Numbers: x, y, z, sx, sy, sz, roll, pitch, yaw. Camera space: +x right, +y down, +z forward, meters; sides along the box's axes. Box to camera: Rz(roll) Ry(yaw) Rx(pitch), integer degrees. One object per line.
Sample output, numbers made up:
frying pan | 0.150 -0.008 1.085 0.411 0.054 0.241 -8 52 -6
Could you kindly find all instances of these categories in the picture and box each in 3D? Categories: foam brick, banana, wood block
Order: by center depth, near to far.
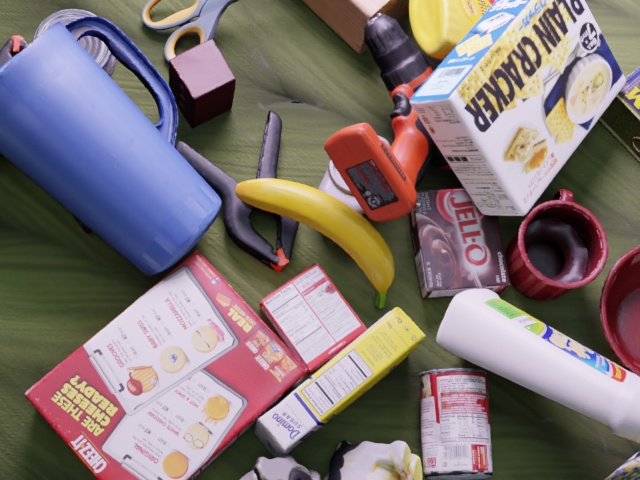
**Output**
banana | 0.008 -0.009 1.074 0.197 0.037 0.070 40 108 -7
foam brick | -0.125 -0.163 1.123 0.051 0.078 0.053 -28 78 -15
wood block | 0.007 -0.319 1.179 0.206 0.091 0.090 45 74 8

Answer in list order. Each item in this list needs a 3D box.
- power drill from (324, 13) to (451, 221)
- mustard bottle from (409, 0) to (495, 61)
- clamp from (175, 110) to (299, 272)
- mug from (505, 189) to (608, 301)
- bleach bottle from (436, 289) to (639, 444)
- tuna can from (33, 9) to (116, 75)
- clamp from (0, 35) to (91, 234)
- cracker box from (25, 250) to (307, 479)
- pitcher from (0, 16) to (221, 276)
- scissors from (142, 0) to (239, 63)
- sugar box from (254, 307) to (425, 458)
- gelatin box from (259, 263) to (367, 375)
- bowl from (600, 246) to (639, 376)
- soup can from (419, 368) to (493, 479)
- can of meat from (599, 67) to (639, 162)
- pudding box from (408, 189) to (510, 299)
power drill | 0.076 -0.121 1.077 0.184 0.057 0.187 55 42 -15
mustard bottle | 0.187 -0.225 1.159 0.191 0.058 0.096 9 57 -35
clamp | -0.063 -0.053 1.116 0.120 0.039 0.171 -30 85 -11
mug | 0.241 0.004 1.107 0.093 0.081 0.117 12 72 -3
bleach bottle | 0.239 0.127 1.009 0.251 0.102 0.068 27 102 28
tuna can | -0.263 -0.203 1.143 0.086 0.034 0.086 2 72 -5
clamp | -0.303 -0.102 1.095 0.164 0.036 0.210 8 83 -6
cracker box | -0.145 0.142 1.029 0.213 0.072 0.164 -41 80 -15
pitcher | -0.207 -0.089 1.036 0.149 0.145 0.242 -40 105 22
scissors | -0.097 -0.245 1.145 0.202 0.016 0.096 -9 86 17
sugar box | 0.017 0.141 1.035 0.176 0.093 0.048 -40 81 -15
gelatin box | -0.008 0.079 1.085 0.073 0.030 0.089 -34 80 -14
bowl | 0.360 0.084 1.109 0.162 0.055 0.162 2 73 -6
soup can | 0.133 0.181 1.047 0.068 0.068 0.102 1 73 -6
can of meat | 0.370 -0.142 1.182 0.083 0.057 0.102 -38 80 -18
pudding box | 0.144 0.002 1.120 0.090 0.039 0.113 -4 74 -9
